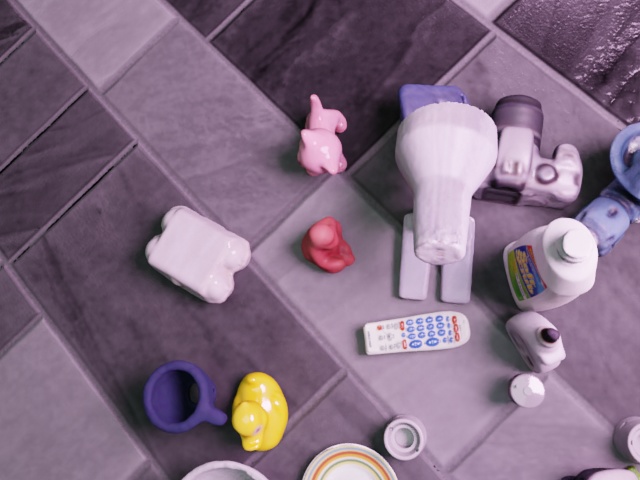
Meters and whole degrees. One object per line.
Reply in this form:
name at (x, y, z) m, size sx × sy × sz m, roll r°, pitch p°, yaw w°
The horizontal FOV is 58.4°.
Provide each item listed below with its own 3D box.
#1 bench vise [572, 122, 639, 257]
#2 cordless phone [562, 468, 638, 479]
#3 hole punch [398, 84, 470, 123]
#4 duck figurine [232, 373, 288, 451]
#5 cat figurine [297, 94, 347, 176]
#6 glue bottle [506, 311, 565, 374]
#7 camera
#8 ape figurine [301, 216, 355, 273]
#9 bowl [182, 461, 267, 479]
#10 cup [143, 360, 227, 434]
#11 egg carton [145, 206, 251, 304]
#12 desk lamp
bench vise at (0.385, -0.062, 0.661) m, size 0.121 × 0.220 × 0.207 m, roll 27°, pitch 84°, yaw 16°
cordless phone at (0.319, 0.327, 0.605) m, size 0.094 × 0.185 × 0.147 m, roll -2°, pitch 77°, yaw 11°
hole punch at (0.161, -0.164, 0.796) m, size 0.101 × 0.091 × 0.108 m, roll -10°, pitch 76°, yaw 9°
duck figurine at (-0.088, 0.229, 0.759) m, size 0.077 × 0.086 × 0.104 m, roll -8°, pitch 76°, yaw 9°
cat figurine at (0.000, -0.142, 0.809) m, size 0.067 × 0.118 × 0.128 m, roll -6°, pitch 76°, yaw 10°
glue bottle at (0.258, 0.117, 0.671) m, size 0.037 × 0.173 × 0.078 m, roll -28°, pitch 74°, yaw 4°
camera at (0.273, -0.121, 0.759) m, size 0.143 × 0.101 × 0.137 m, roll 9°, pitch 79°, yaw 13°
ape figurine at (0.007, 0.003, 0.788) m, size 0.076 × 0.092 × 0.078 m, roll 8°, pitch 79°, yaw 13°
bowl at (-0.113, 0.368, 0.739) m, size 0.167 × 0.075 × 0.167 m, roll -2°, pitch 77°, yaw 11°
cup at (-0.166, 0.215, 0.773) m, size 0.117 × 0.095 × 0.092 m, roll 22°, pitch 83°, yaw 15°
egg carton at (-0.178, 0.021, 0.832) m, size 0.150 × 0.069 × 0.107 m, roll 27°, pitch 84°, yaw 16°
desk lamp at (0.151, -0.035, 0.705) m, size 0.117 × 0.214 × 0.203 m, roll 3°, pitch 78°, yaw 12°
